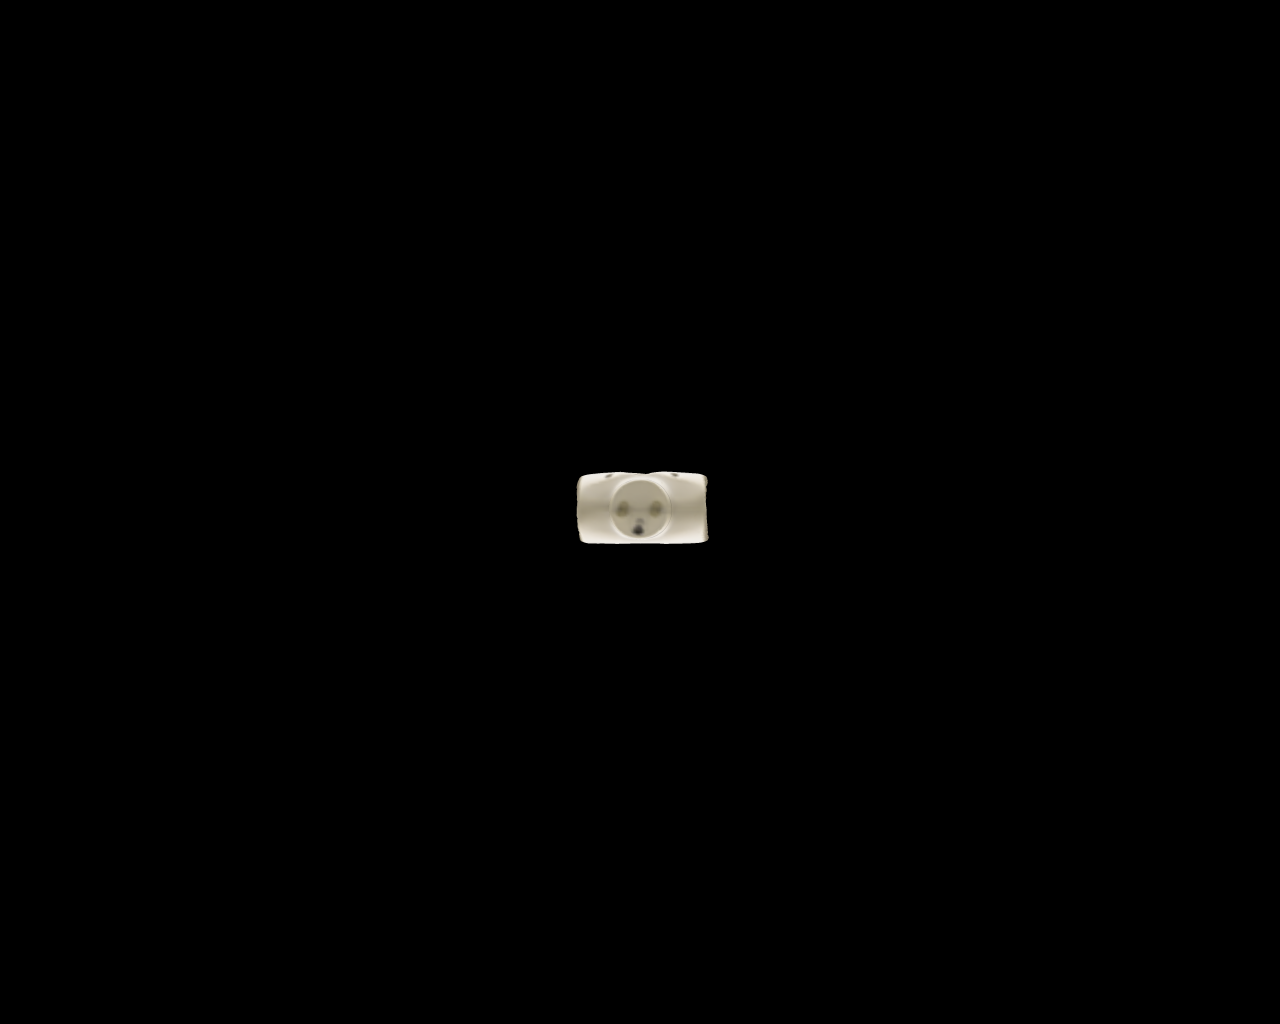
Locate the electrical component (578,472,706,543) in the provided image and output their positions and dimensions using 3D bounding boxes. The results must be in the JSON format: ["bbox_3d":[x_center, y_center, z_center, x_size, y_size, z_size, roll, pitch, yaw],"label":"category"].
[{"bbox_3d":[0.001,-0.003,0.650,0.077,0.043,0.079,0,0,4],"label":"electrical component"}]
